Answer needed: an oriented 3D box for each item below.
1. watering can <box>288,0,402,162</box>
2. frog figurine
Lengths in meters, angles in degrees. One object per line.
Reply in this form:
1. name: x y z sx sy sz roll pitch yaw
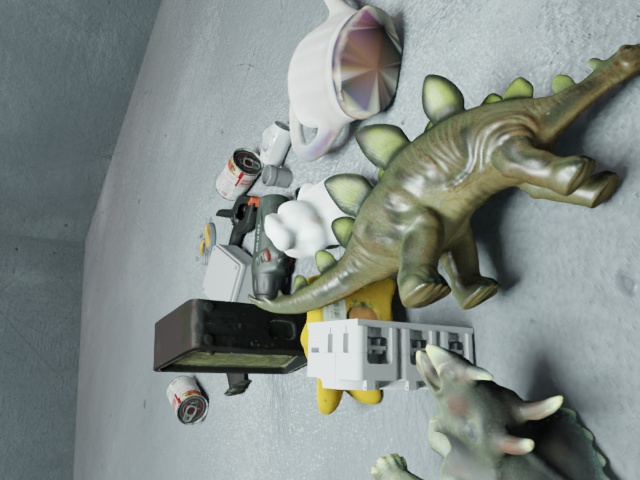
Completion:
1. watering can: 0.025 -0.289 0.767 0.225 0.104 0.348 8 89 58
2. frog figurine: 0.002 -0.034 0.677 0.140 0.159 0.121 52 124 51
